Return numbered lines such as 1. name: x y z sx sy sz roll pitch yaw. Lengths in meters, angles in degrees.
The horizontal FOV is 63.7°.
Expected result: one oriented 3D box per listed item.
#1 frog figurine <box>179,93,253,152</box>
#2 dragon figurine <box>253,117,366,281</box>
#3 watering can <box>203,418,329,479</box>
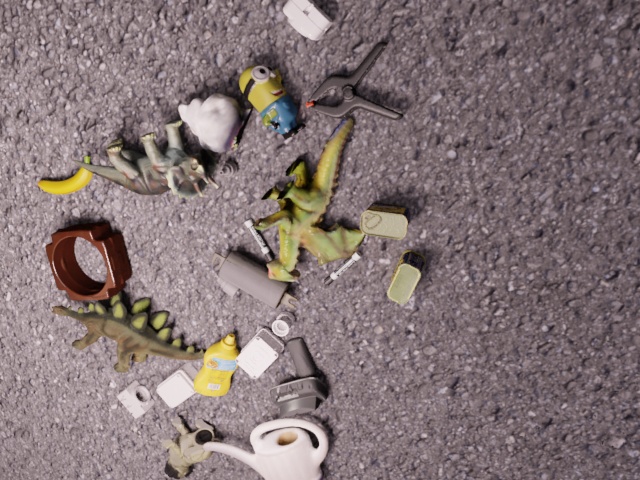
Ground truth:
1. frog figurine: -0.253 -0.276 1.178 0.159 0.126 0.134 23 132 -4
2. dragon figurine: 0.004 -0.060 1.191 0.407 0.124 0.240 -44 109 11
3. watering can: -0.130 0.595 1.400 0.346 0.105 0.222 -17 102 14
